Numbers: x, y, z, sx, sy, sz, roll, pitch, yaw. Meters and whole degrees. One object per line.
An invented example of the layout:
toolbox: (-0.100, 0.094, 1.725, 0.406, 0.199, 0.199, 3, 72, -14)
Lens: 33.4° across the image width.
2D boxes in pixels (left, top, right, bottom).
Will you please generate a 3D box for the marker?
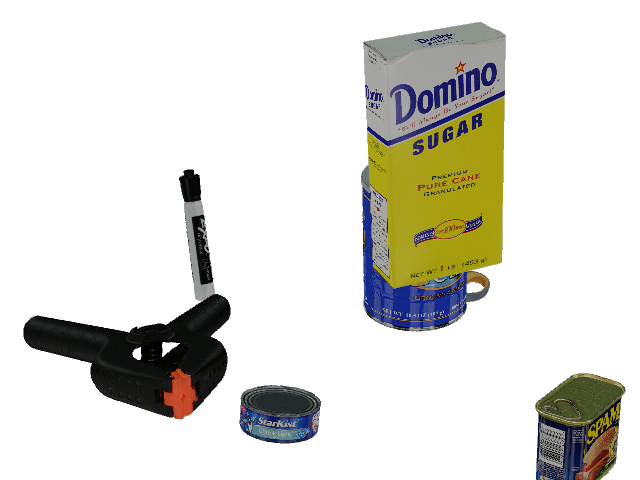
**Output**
marker: (-0.113, -0.005, 0.980, 0.020, 0.121, 0.020, -6, 11, 1)

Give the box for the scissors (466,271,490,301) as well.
scissors: (0.123, 0.056, 1.295, 0.201, 0.016, 0.096, -9, 40, -39)

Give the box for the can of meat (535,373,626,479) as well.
can of meat: (0.250, 0.188, 1.031, 0.058, 0.084, 0.101, 14, 24, 37)

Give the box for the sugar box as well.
sugar box: (0.083, -0.059, 0.761, 0.093, 0.176, 0.048, -13, 30, -16)

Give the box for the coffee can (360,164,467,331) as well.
coffee can: (0.091, 0.001, 1.021, 0.103, 0.140, 0.103, -2, 27, 1)

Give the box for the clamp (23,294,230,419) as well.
clamp: (-0.115, 0.079, 0.779, 0.164, 0.036, 0.210, -9, 14, -25)

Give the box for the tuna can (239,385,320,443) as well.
tuna can: (-0.043, 0.185, 1.137, 0.086, 0.034, 0.086, 5, 12, -1)
